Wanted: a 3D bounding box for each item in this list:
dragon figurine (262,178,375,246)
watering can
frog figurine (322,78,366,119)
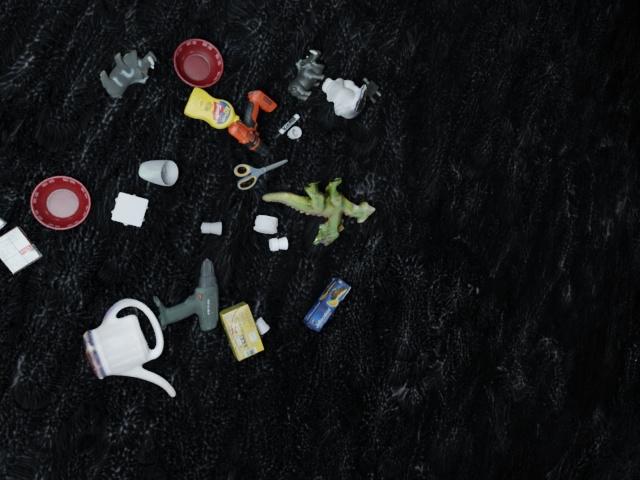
[{"bbox_3d":[0.006,-0.092,1.837,0.412,0.123,0.240,-14,102,-19],"label":"dragon figurine"},{"bbox_3d":[-0.586,0.359,1.585,0.226,0.104,0.346,-19,95,-20],"label":"watering can"},{"bbox_3d":[0.083,-0.522,1.889,0.160,0.122,0.137,18,92,16],"label":"frog figurine"}]
